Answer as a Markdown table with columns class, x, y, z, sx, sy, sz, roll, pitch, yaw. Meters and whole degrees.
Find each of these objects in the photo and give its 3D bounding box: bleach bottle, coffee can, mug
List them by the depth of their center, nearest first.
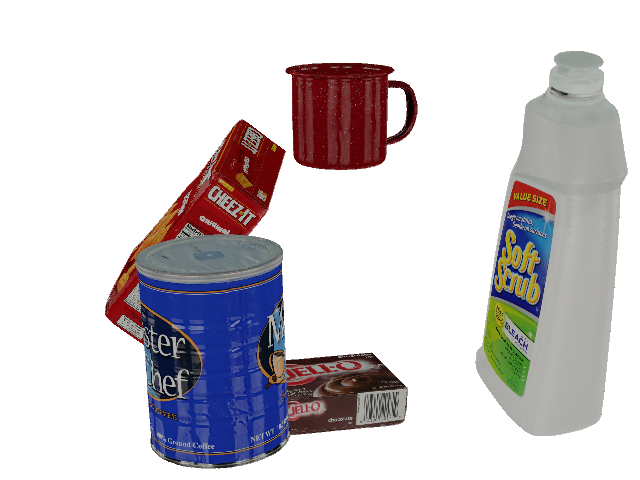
| class | x | y | z | sx | sy | sz | roll | pitch | yaw |
| --- | --- | --- | --- | --- | --- | --- | --- | --- | --- |
| bleach bottle | 0.149 | 0.000 | 0.684 | 0.068 | 0.251 | 0.103 | -10 | 31 | -13 |
| coffee can | -0.075 | 0.076 | 0.760 | 0.103 | 0.140 | 0.103 | -2 | 15 | 0 |
| mug | 0.028 | -0.109 | 0.924 | 0.117 | 0.081 | 0.093 | -6 | 16 | -18 |

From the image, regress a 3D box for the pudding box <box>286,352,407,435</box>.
| class | x | y | z | sx | sy | sz | roll | pitch | yaw |
| --- | --- | --- | --- | --- | --- | --- | --- | --- | --- |
| pudding box | 0.009 | 0.133 | 0.940 | 0.113 | 0.039 | 0.090 | -1 | 15 | -17 |

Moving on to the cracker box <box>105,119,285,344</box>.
| class | x | y | z | sx | sy | sz | roll | pitch | yaw |
| --- | --- | --- | --- | --- | --- | --- | --- | --- | --- |
| cracker box | -0.134 | -0.011 | 1.146 | 0.072 | 0.214 | 0.164 | 36 | 23 | -12 |
